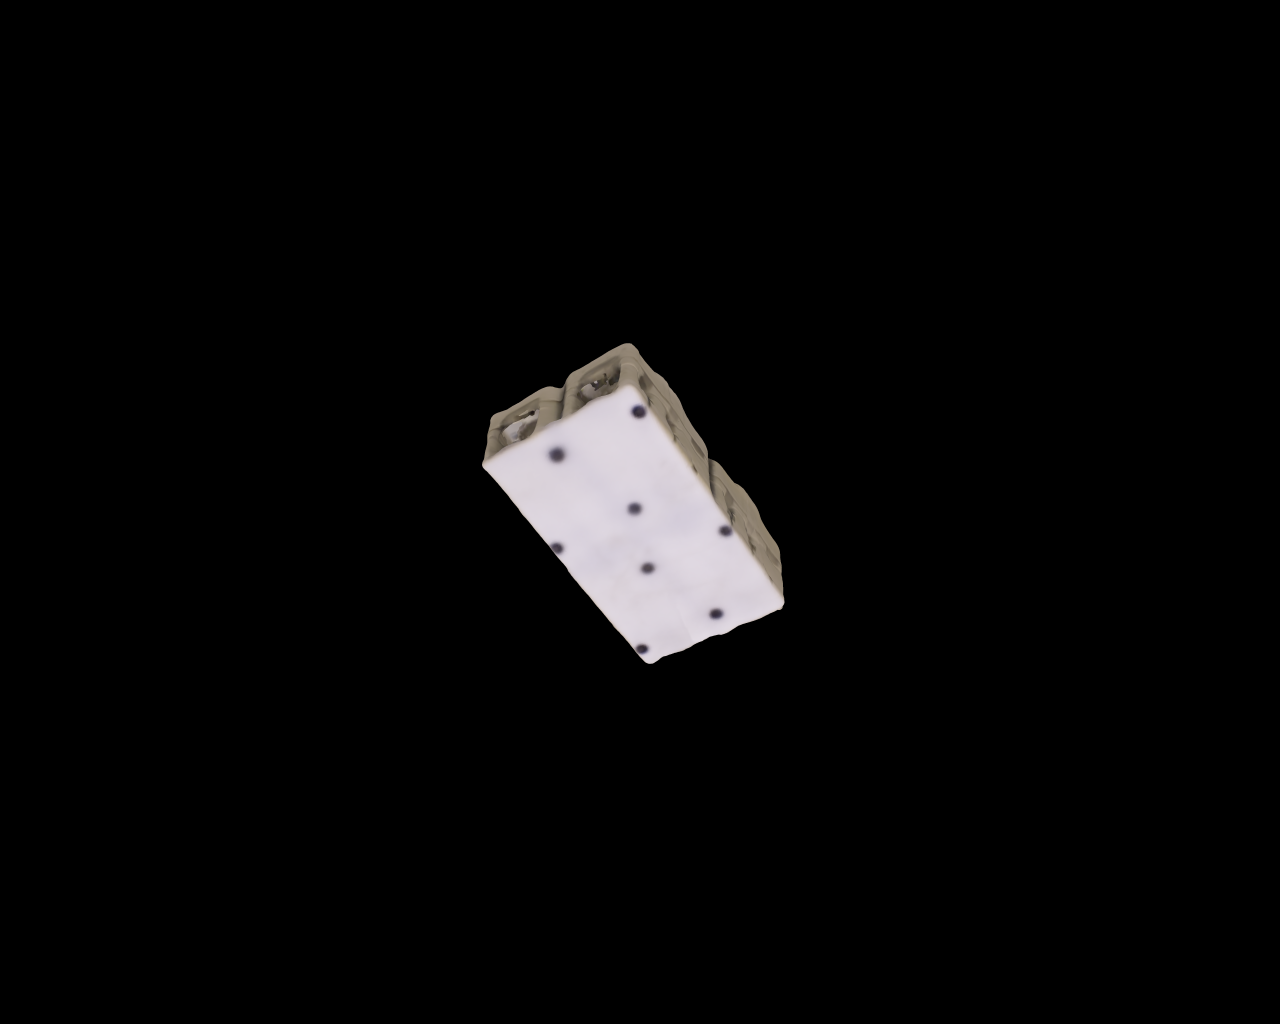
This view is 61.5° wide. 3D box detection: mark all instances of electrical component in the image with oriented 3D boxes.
[{"bbox_3d":[0.001,-0.003,0.650,0.105,0.186,0.060,-27,32,18],"label":"electrical component"}]
